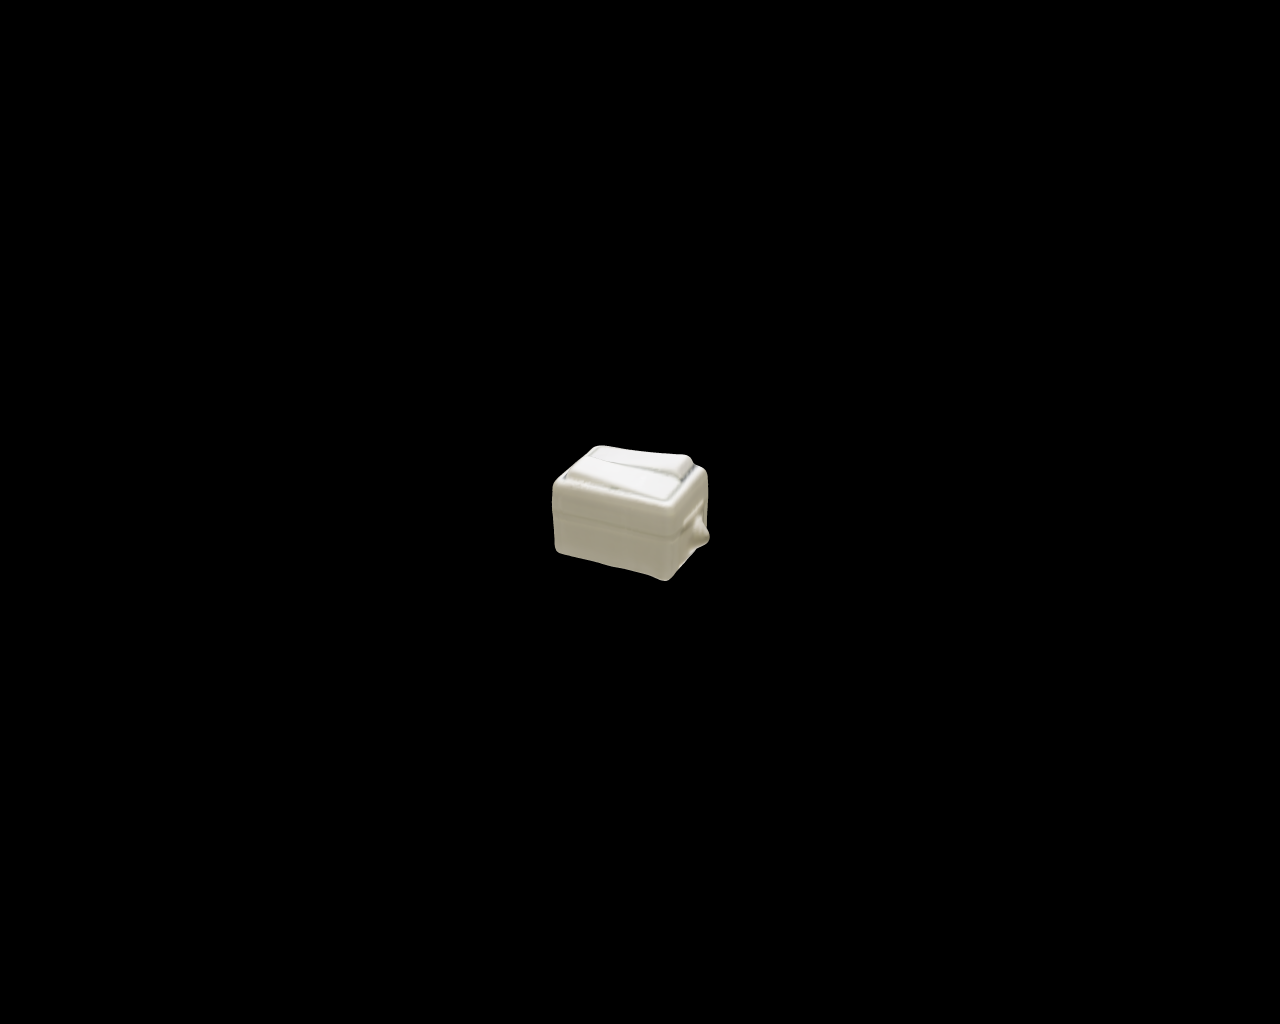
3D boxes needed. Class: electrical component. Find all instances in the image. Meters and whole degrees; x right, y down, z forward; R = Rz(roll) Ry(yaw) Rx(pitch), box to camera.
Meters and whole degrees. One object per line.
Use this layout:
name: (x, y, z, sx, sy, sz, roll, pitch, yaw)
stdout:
electrical component: (0.001, -0.003, 0.650, 0.096, 0.061, 0.062, 13, 32, 22)
